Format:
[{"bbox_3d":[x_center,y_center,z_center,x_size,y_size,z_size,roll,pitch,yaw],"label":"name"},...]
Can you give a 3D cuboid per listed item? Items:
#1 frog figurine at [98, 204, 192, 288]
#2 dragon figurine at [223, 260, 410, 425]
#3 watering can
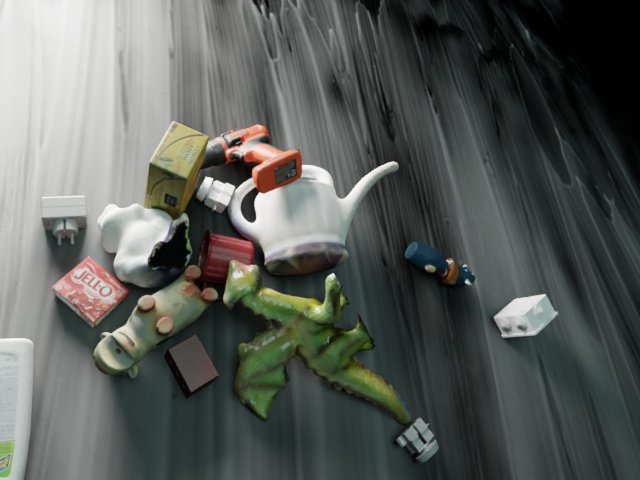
[{"bbox_3d":[-0.301,0.007,0.859,0.160,0.120,0.140,8,65,23],"label":"frog figurine"},{"bbox_3d":[-0.024,0.200,0.860,0.244,0.122,0.408,-29,97,-9],"label":"dragon figurine"},{"bbox_3d":[0.003,-0.049,0.974,0.348,0.102,0.228,-9,65,-7],"label":"watering can"}]
